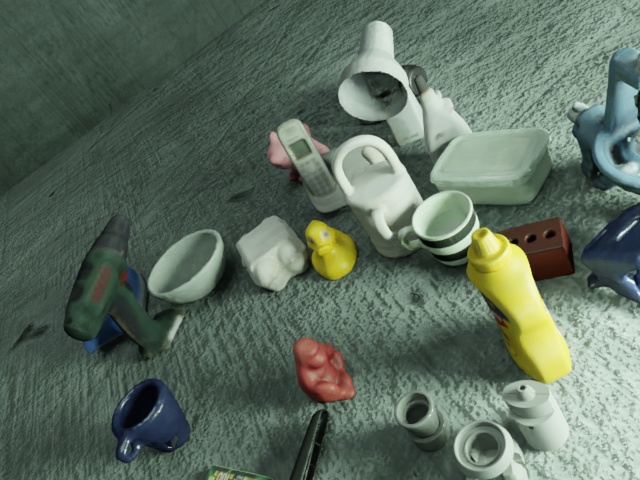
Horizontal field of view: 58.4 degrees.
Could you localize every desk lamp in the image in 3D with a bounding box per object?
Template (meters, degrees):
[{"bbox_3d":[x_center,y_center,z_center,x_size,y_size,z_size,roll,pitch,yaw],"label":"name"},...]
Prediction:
[{"bbox_3d":[0.127,-0.278,1.049,0.117,0.214,0.203,-13,39,30],"label":"desk lamp"}]

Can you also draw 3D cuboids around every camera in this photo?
[{"bbox_3d":[0.143,-0.326,1.200,0.136,0.101,0.143,11,55,48],"label":"camera"}]

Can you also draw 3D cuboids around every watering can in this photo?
[{"bbox_3d":[0.085,-0.077,0.854,0.101,0.195,0.172,-34,33,3],"label":"watering can"}]

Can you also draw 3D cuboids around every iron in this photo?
[{"bbox_3d":[-0.436,0.097,1.153,0.118,0.142,0.258,-31,33,8],"label":"iron"}]

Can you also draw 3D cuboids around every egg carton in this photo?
[{"bbox_3d":[-0.084,0.022,0.997,0.107,0.070,0.150,-38,33,-3],"label":"egg carton"}]

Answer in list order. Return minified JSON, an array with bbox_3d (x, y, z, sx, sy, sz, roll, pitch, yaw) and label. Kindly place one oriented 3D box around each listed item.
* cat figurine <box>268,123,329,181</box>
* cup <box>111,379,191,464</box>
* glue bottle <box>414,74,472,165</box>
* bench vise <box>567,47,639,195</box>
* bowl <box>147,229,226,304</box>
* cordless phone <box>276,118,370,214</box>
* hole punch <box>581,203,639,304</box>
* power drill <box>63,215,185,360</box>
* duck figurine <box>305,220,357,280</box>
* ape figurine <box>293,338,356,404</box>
[{"bbox_3d":[-0.055,-0.185,1.185,0.128,0.118,0.067,-48,35,-19],"label":"cat figurine"},{"bbox_3d":[-0.231,0.267,0.799,0.091,0.095,0.118,-17,38,27],"label":"cup"},{"bbox_3d":[0.192,-0.193,0.922,0.078,0.174,0.037,-25,35,15],"label":"glue bottle"},{"bbox_3d":[0.345,-0.130,0.663,0.121,0.220,0.206,-43,34,-11],"label":"bench vise"},{"bbox_3d":[-0.237,0.062,1.079,0.167,0.075,0.167,-23,35,18],"label":"bowl"},{"bbox_3d":[0.018,-0.149,1.012,0.147,0.185,0.094,-27,34,13],"label":"cordless phone"},{"bbox_3d":[0.343,0.005,0.615,0.109,0.091,0.100,-41,33,-8],"label":"hole punch"},{"bbox_3d":[-0.337,0.098,1.001,0.075,0.209,0.230,-14,39,30],"label":"power drill"},{"bbox_3d":[0.008,0.003,0.922,0.077,0.086,0.104,-28,34,12],"label":"duck figurine"},{"bbox_3d":[-0.003,0.161,0.730,0.076,0.092,0.078,-8,42,35],"label":"ape figurine"}]
